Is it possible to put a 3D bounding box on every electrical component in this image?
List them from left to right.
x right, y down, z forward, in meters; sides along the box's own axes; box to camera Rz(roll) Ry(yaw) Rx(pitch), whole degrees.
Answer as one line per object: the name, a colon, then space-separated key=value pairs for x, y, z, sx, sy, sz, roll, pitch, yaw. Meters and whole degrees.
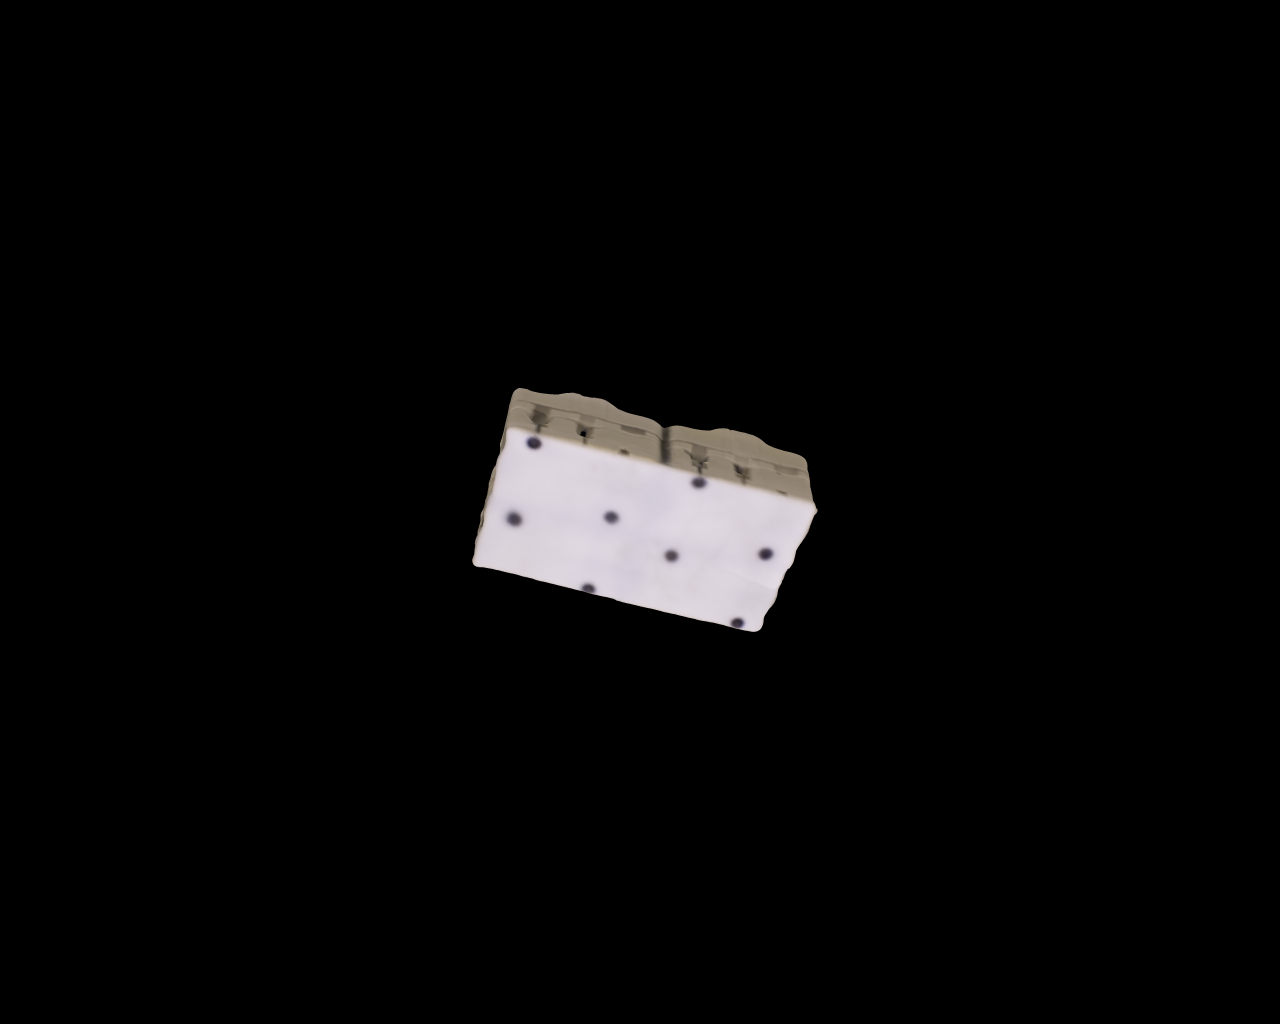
electrical component: x=0.001 y=-0.003 z=0.650 sx=0.186 sy=0.105 sz=0.060 roll=14 pitch=33 yaw=-9
